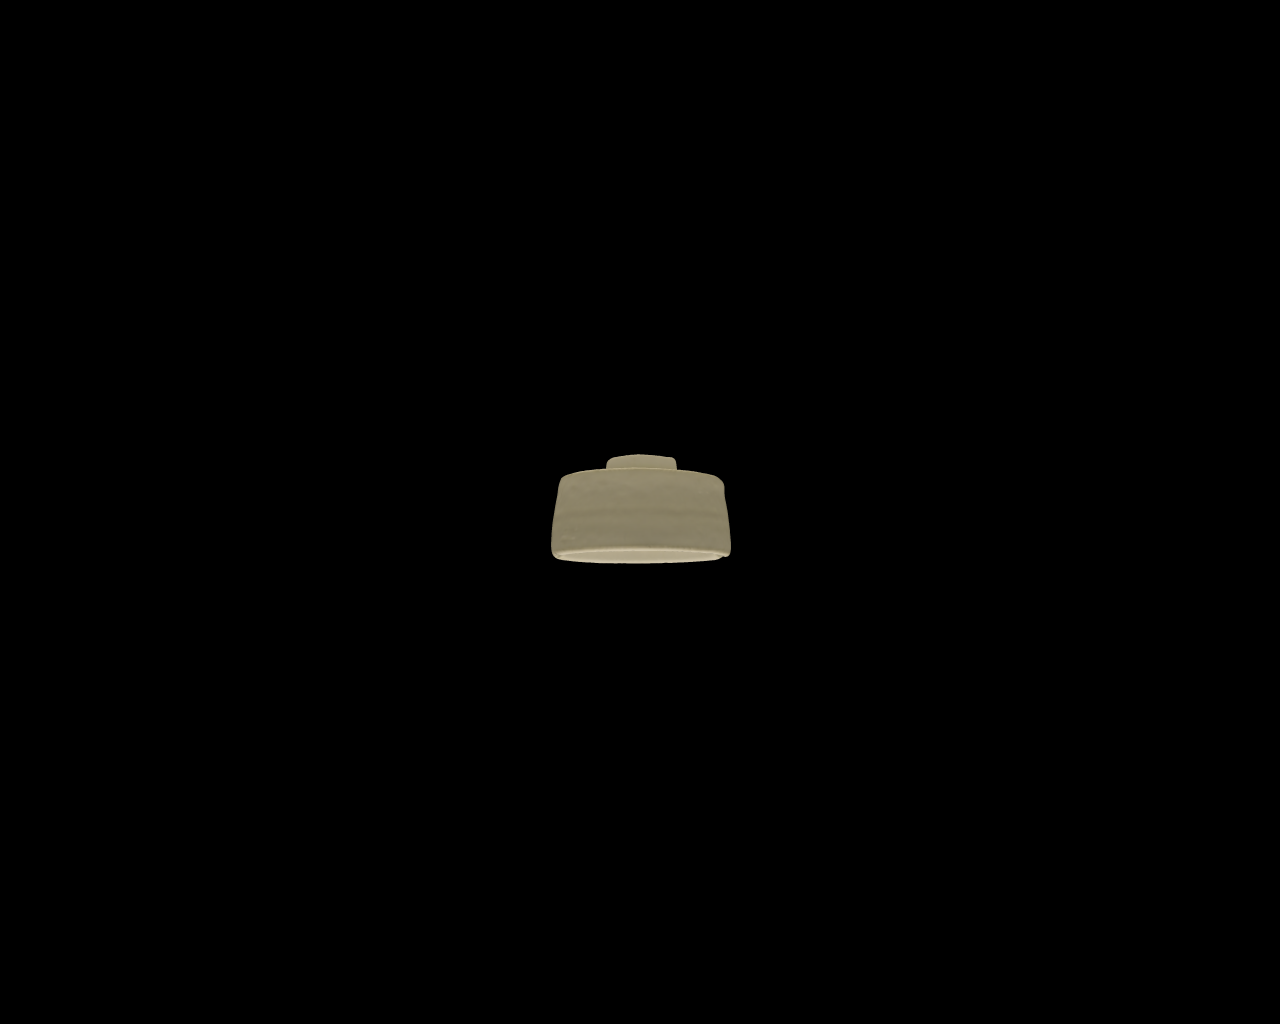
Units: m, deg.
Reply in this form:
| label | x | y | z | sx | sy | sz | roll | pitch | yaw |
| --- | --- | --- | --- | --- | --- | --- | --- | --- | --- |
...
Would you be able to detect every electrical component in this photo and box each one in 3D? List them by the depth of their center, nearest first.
| label | x | y | z | sx | sy | sz | roll | pitch | yaw |
| --- | --- | --- | --- | --- | --- | --- | --- | --- | --- |
| electrical component | 0.001 | -0.003 | 0.650 | 0.108 | 0.060 | 0.108 | 0 | -7 | 0 |
